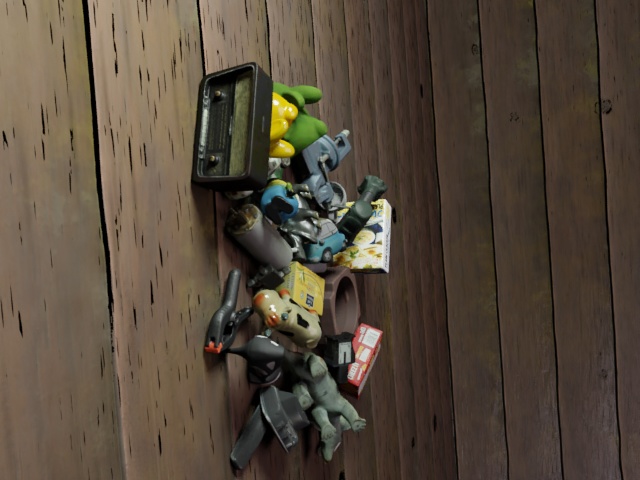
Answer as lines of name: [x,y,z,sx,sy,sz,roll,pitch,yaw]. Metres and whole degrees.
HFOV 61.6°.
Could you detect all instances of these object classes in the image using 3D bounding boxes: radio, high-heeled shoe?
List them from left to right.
radio: [-0.163,-0.206,1.008,0.073,0.131,0.229,30,60,-62]
high-heeled shoe: [-0.090,0.248,1.095,0.248,0.145,0.086,42,50,-56]

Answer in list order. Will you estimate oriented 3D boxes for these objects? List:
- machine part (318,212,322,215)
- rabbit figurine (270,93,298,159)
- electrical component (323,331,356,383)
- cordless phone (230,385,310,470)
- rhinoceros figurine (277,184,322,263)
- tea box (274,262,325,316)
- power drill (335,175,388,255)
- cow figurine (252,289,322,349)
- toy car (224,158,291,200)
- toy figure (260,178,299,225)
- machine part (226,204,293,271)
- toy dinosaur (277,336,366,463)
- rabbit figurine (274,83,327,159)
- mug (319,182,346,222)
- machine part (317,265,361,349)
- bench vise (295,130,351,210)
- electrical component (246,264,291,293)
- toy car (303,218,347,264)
machine part: [-0.010,-0.010,1.455,0.084,0.039,0.138,-37,123,-53]
rabbit figurine: [-0.127,-0.213,1.104,0.173,0.163,0.121,-54,150,-31]
electrical component: [0.051,0.295,1.357,0.075,0.048,0.119,-5,98,-32]
cordless phone: [-0.111,0.418,1.133,0.184,0.089,0.146,-54,137,-40]
rhinoceros figurine: [-0.055,-0.042,1.266,0.073,0.112,0.190,78,0,-76]
tea box: [-0.052,0.121,1.297,0.169,0.068,0.098,38,52,-61]
power drill: [0.097,-0.073,1.503,0.207,0.086,0.232,-51,179,-31]
cow figurine: [-0.070,0.169,1.140,0.194,0.085,0.127,42,10,-35]
toy car: [-0.129,-0.145,1.132,0.056,0.074,0.202,63,37,-22]
toy figure: [-0.086,-0.085,1.133,0.180,0.082,0.089,-91,163,-79]
machine part: [-0.125,-0.001,1.136,0.243,0.079,0.079,52,41,-53]
toy dinosaur: [-0.012,0.355,1.295,0.404,0.131,0.192,65,-13,-17]
rabbit figurine: [-0.072,-0.284,1.222,0.170,0.159,0.121,54,50,-9]
mug: [0.042,-0.105,1.533,0.107,0.081,0.109,15,68,-76]
machine part: [0.036,0.185,1.471,0.201,0.087,0.201,-37,122,-62]
bench vise: [0.020,-0.205,1.425,0.240,0.129,0.223,-49,117,-36]
electrical component: [-0.109,0.080,1.156,0.021,0.094,0.063,58,2,38]
toy car: [-0.003,-0.004,1.350,0.161,0.109,0.102,-27,115,-47]
